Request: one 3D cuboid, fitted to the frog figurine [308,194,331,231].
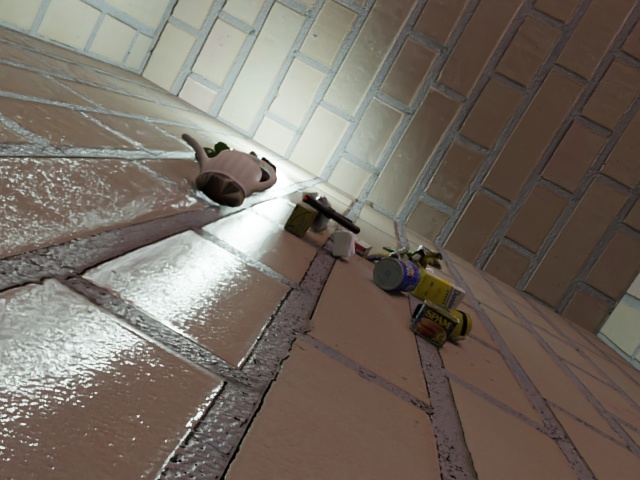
[{"bbox_3d":[0.006,-0.097,1.935,0.122,0.140,0.158,-17,-24,31],"label":"frog figurine"}]

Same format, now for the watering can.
[{"bbox_3d":[-0.305,-0.214,1.565,0.348,0.101,0.229,21,41,6],"label":"watering can"}]

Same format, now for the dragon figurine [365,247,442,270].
[{"bbox_3d":[0.331,0.073,2.078,0.409,0.122,0.244,12,5,-18],"label":"dragon figurine"}]
